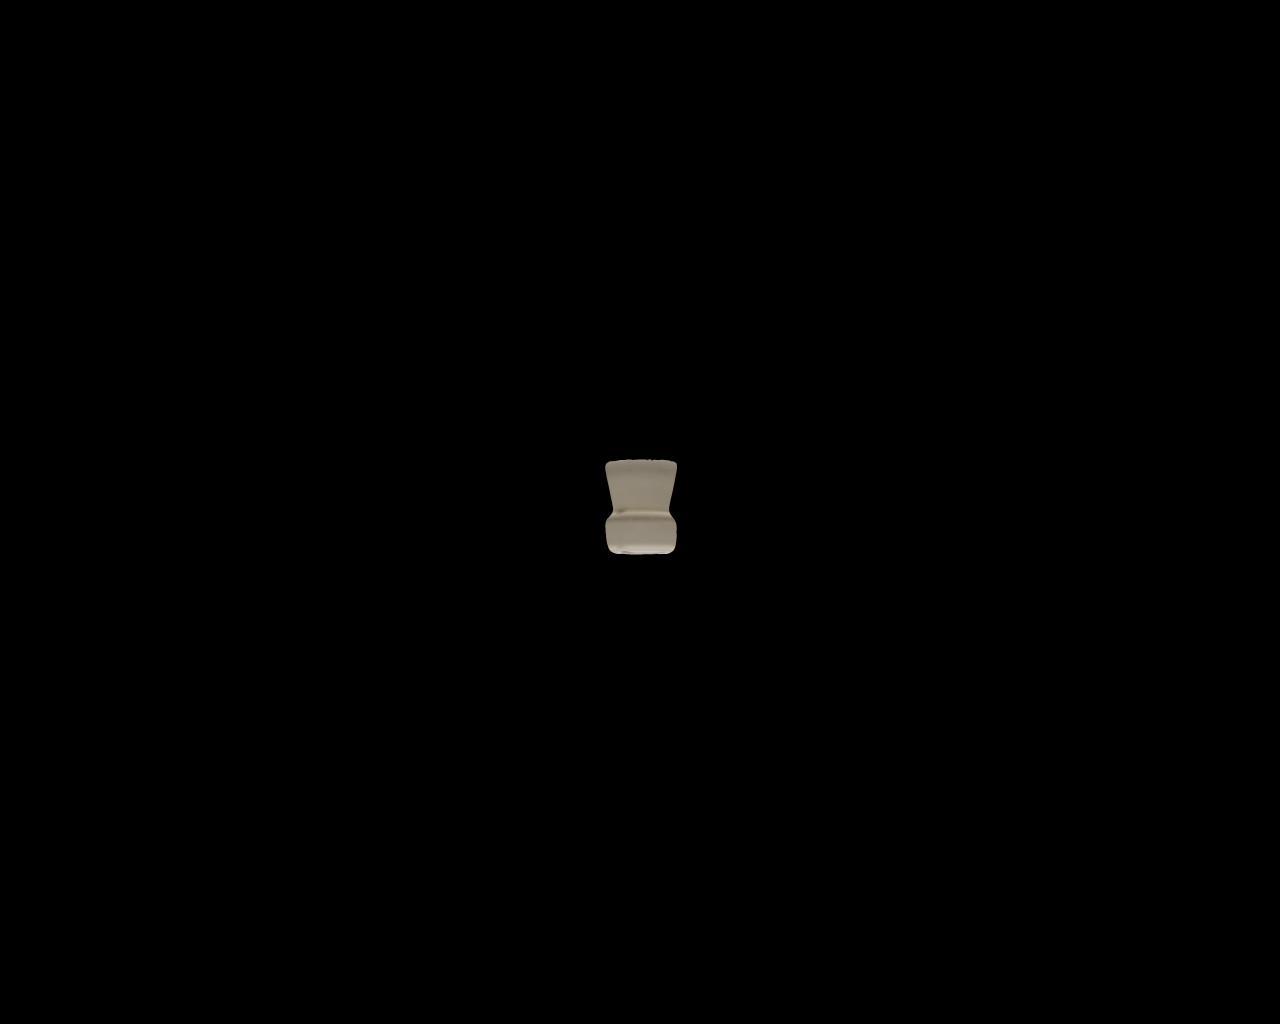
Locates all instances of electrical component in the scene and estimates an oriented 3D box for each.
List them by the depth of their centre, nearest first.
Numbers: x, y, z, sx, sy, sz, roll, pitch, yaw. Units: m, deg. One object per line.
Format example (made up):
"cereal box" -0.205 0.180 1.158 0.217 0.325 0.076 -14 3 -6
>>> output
"electrical component" 0.001 -0.003 0.650 0.045 0.055 0.045 0 -4 0
